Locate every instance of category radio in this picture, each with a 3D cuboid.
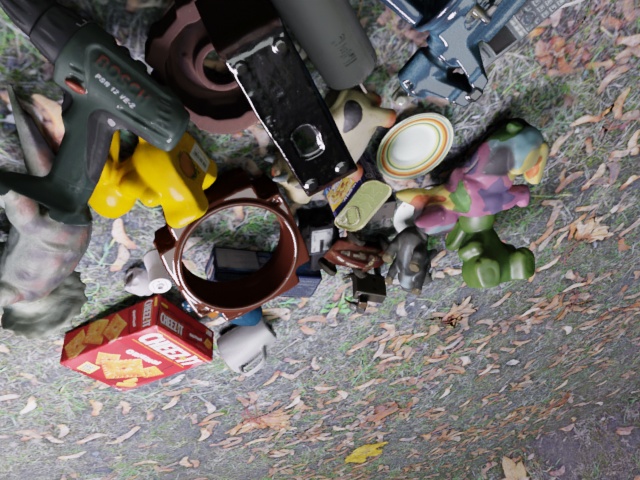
[{"bbox_3d":[-0.042,-0.162,0.598,0.073,0.131,0.229,-30,137,6],"label":"radio"}]

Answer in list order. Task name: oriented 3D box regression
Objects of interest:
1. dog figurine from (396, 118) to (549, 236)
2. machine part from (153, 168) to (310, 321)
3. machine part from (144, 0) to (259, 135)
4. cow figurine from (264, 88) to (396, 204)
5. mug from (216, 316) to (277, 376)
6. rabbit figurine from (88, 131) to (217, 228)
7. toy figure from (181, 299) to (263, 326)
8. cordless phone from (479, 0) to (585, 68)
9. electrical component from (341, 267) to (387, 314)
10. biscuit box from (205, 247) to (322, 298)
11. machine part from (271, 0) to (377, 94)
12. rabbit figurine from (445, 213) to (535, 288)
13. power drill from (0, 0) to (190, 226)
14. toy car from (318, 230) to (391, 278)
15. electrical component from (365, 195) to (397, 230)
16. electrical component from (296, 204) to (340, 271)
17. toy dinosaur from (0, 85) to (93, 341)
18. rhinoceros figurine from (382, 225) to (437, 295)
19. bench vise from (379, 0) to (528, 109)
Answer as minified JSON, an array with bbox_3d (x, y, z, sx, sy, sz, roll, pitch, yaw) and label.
[{"bbox_3d":[0.239,-0.093,0.875,0.219,0.109,0.191,-17,142,-14],"label":"dog figurine"},{"bbox_3d":[-0.131,0.011,0.818,0.201,0.087,0.201,-28,121,-7],"label":"machine part"},{"bbox_3d":[-0.120,-0.217,0.649,0.179,0.056,0.179,-12,137,-11],"label":"machine part"},{"bbox_3d":[0.005,-0.131,0.773,0.127,0.086,0.194,12,127,-31],"label":"cow figurine"},{"bbox_3d":[-0.139,0.210,1.076,0.107,0.110,0.080,-37,133,1],"label":"mug"},{"bbox_3d":[-0.247,-0.080,0.708,0.173,0.122,0.162,-17,140,25],"label":"rabbit figurine"},{"bbox_3d":[-0.182,0.122,0.994,0.154,0.058,0.064,21,119,-32],"label":"toy figure"},{"bbox_3d":[0.236,-0.311,0.677,0.146,0.089,0.184,24,127,-40],"label":"cordless phone"},{"bbox_3d":[0.086,0.094,1.046,0.078,0.102,0.045,7,137,-16],"label":"electrical component"},{"bbox_3d":[-0.098,0.061,0.958,0.202,0.059,0.062,7,131,-28],"label":"biscuit box"},{"bbox_3d":[0.002,-0.261,0.634,0.079,0.079,0.243,-30,138,11],"label":"machine part"},{"bbox_3d":[0.308,-0.005,1.003,0.121,0.170,0.159,-11,180,-8],"label":"rabbit figurine"},{"bbox_3d":[-0.279,-0.134,0.588,0.232,0.086,0.207,30,92,-17],"label":"power drill"},{"bbox_3d":[0.069,0.027,0.949,0.089,0.053,0.202,-44,159,16],"label":"toy car"},{"bbox_3d":[0.105,-0.055,0.944,0.063,0.021,0.093,-12,138,-11],"label":"electrical component"},{"bbox_3d":[-0.002,-0.003,0.937,0.075,0.048,0.119,-12,139,-9],"label":"electrical component"},{"bbox_3d":[-0.387,-0.002,0.735,0.192,0.131,0.404,7,129,-46],"label":"toy dinosaur"},{"bbox_3d":[0.174,0.041,1.017,0.073,0.112,0.190,15,155,23],"label":"rhinoceros figurine"},{"bbox_3d":[0.120,-0.275,0.633,0.240,0.129,0.223,30,135,-19],"label":"bench vise"}]
